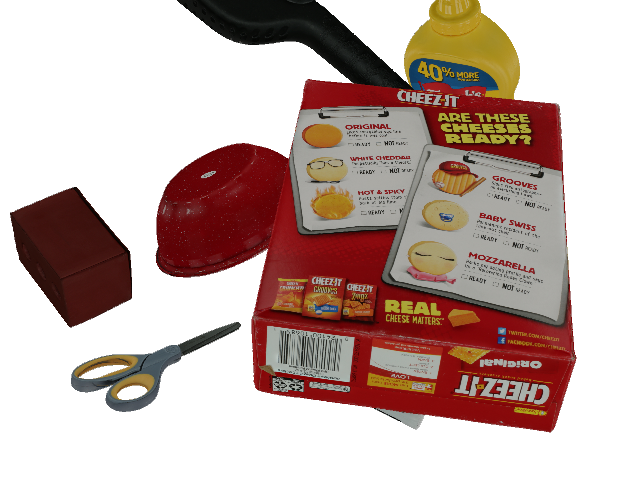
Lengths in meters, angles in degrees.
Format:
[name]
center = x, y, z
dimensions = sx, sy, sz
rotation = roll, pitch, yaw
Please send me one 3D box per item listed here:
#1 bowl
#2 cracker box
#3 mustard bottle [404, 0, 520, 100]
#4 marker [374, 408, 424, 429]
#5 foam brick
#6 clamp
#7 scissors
[bowl]
center = -0.085, -0.038, 0.937
dimensions = 0.162, 0.055, 0.162
rotation = -22, 28, 12
[cracker box]
center = 0.057, 0.000, 0.622
dimensions = 0.164, 0.072, 0.213
rotation = 6, 43, 3
[mustard bottle]
center = 0.120, -0.134, 0.897
dimensions = 0.096, 0.058, 0.191
rotation = 16, -37, 26
[marker]
center = 0.035, 0.133, 0.945
dimensions = 0.121, 0.020, 0.020
rotation = 25, 7, 16
[foam brick]
center = -0.173, 0.011, 0.746
dimensions = 0.051, 0.053, 0.078
rotation = -26, 54, -28
[clamp]
center = -0.014, -0.165, 0.760
dimensions = 0.210, 0.164, 0.036
rotation = 5, -29, -9
[scissors]
center = -0.151, 0.128, 1.085
dimensions = 0.201, 0.016, 0.096
rotation = -12, 31, -29
